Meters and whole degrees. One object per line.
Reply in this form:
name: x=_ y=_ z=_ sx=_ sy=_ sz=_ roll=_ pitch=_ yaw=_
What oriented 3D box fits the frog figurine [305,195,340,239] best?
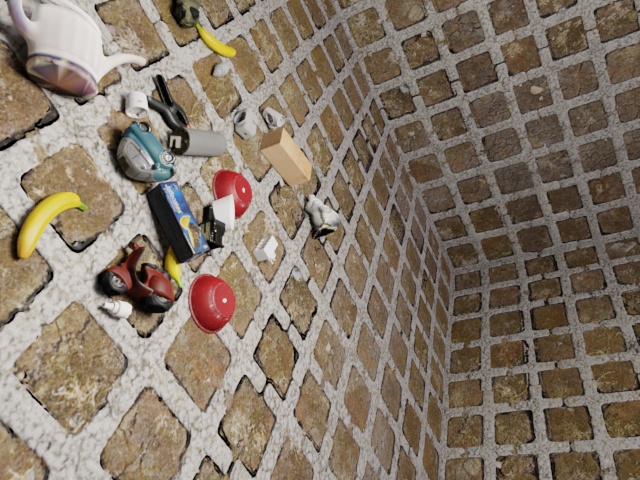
frog figurine: x=0.006 y=-0.101 z=2.015 sx=0.135 sy=0.123 sz=0.162 roll=97 pitch=-20 yaw=-66

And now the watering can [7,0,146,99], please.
watering can: x=-0.528 y=-0.415 z=1.154 sx=0.344 sy=0.103 sz=0.228 roll=25 pitch=55 yaw=-56
